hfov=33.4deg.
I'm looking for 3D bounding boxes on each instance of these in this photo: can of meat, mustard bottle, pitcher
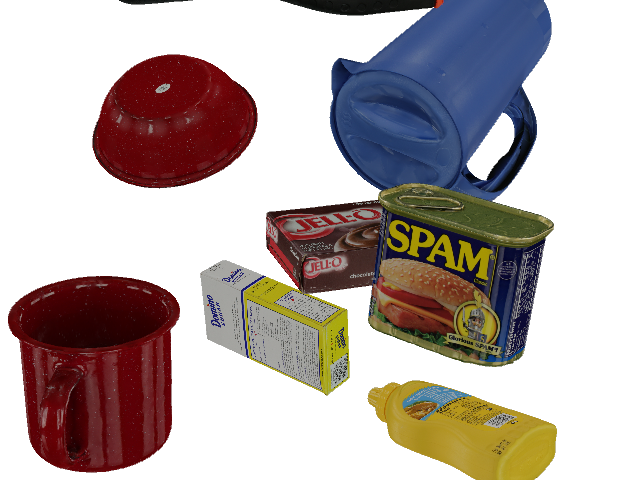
[{"bbox_3d":[0.080,0.020,0.638,0.102,0.084,0.057,19,23,31],"label":"can of meat"},{"bbox_3d":[0.122,0.177,1.025,0.192,0.058,0.096,16,24,42],"label":"mustard bottle"},{"bbox_3d":[0.132,-0.148,1.003,0.145,0.149,0.242,9,41,35],"label":"pitcher"}]

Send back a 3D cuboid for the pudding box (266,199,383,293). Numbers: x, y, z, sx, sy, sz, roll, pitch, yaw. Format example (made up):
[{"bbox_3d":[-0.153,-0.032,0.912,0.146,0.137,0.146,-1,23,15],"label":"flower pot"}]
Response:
[{"bbox_3d":[0.022,0.002,0.851,0.113,0.039,0.090,-5,25,-20],"label":"pudding box"}]

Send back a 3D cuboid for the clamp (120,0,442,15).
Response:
[{"bbox_3d":[-0.023,-0.142,0.552,0.171,0.039,0.120,12,42,15],"label":"clamp"}]

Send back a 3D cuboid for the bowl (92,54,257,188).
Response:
[{"bbox_3d":[-0.143,-0.125,1.004,0.162,0.162,0.055,0,-40,9],"label":"bowl"}]

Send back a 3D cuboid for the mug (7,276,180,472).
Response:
[{"bbox_3d":[-0.126,0.080,0.590,0.093,0.081,0.117,4,23,5],"label":"mug"}]

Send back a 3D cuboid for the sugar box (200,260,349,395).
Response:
[{"bbox_3d":[-0.050,0.091,1.152,0.176,0.093,0.048,23,39,35],"label":"sugar box"}]
